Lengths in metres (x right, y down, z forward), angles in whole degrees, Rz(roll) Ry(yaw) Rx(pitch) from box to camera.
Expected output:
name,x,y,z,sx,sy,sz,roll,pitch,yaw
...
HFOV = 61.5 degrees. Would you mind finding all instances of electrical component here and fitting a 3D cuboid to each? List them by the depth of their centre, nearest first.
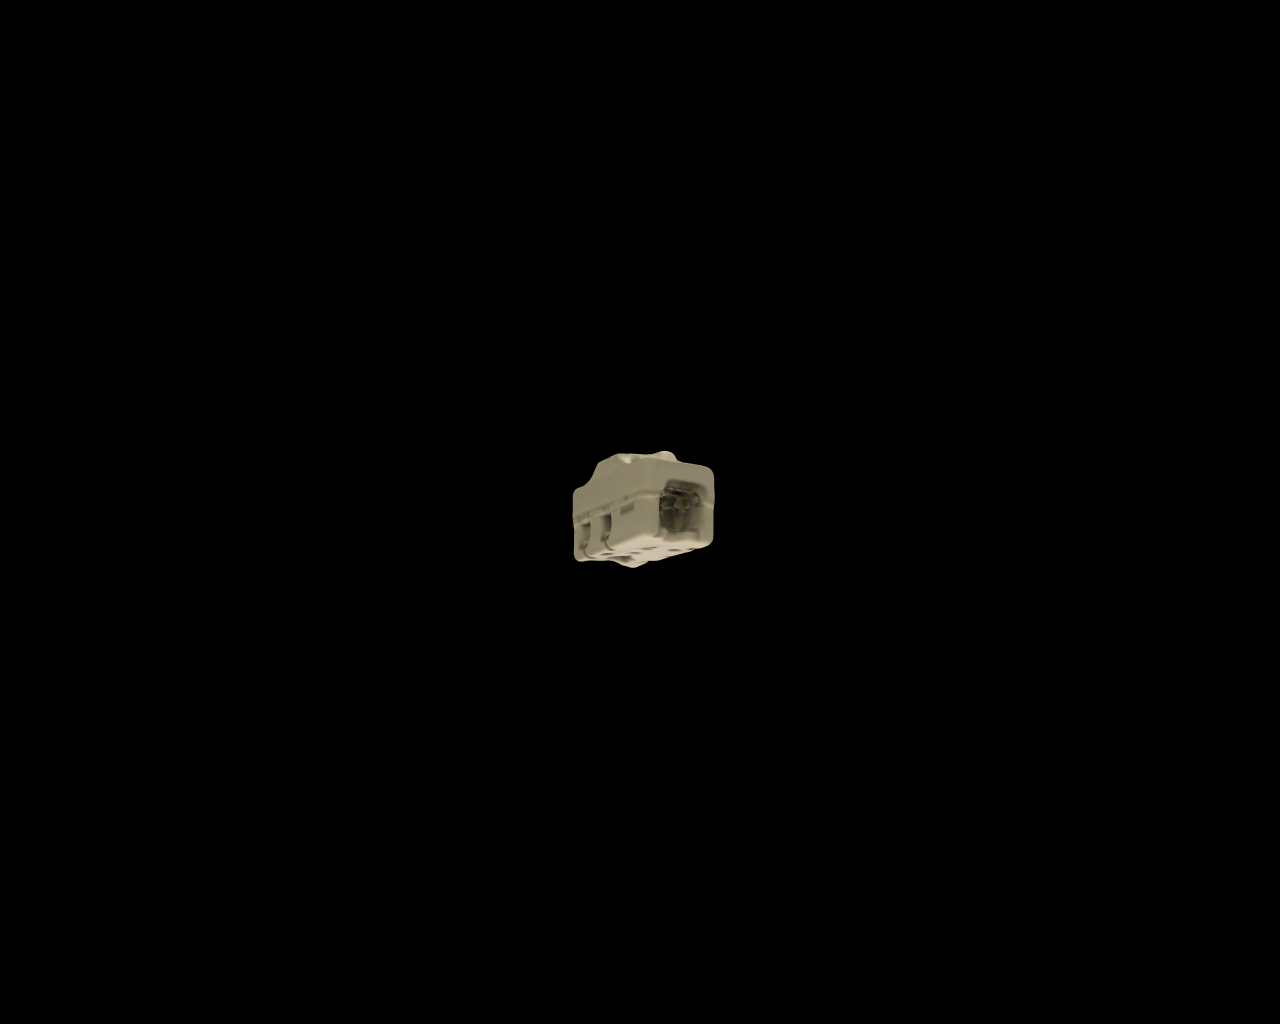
name,x,y,z,sx,sy,sz,roll,pitch,yaw
electrical component,0.001,-0.003,0.650,0.050,0.056,0.089,8,-16,-31
